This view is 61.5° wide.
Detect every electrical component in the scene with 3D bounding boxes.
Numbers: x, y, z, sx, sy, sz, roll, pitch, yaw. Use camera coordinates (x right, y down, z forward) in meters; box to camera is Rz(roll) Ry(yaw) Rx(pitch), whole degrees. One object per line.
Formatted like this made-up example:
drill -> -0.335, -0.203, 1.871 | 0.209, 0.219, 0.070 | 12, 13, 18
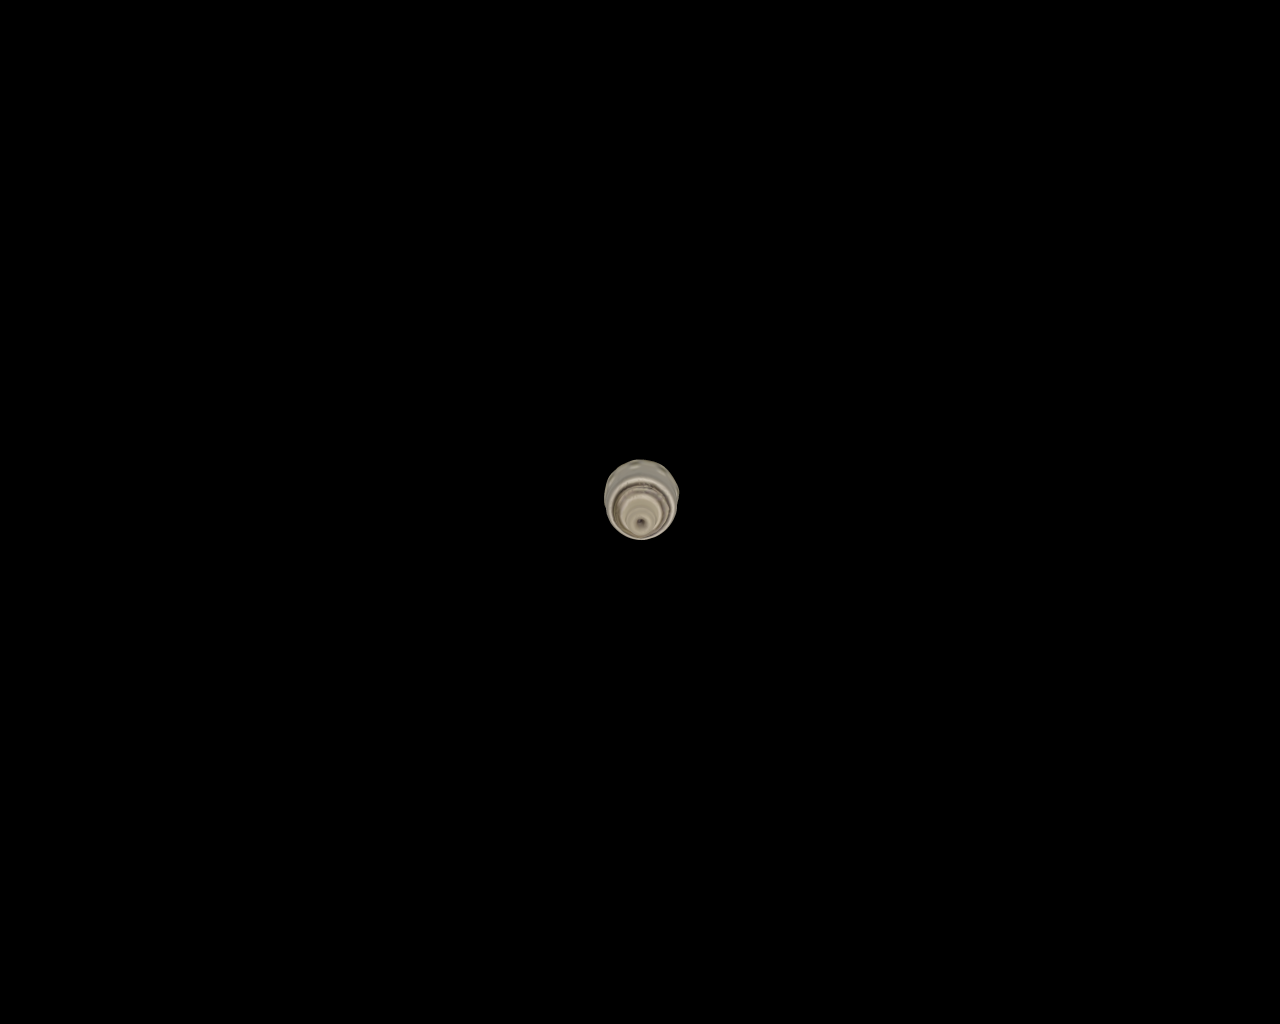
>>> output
electrical component -> 0.001, -0.003, 0.650 | 0.048, 0.048, 0.062 | 0, 19, 0
